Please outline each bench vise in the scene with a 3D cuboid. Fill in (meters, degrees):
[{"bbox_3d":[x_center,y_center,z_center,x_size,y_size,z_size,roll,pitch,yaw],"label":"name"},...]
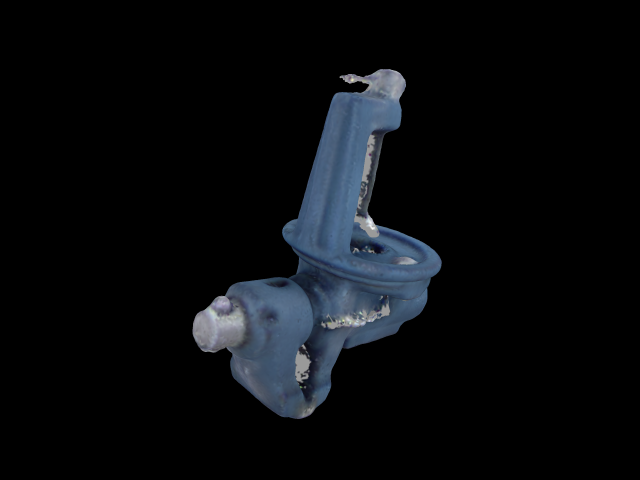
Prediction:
[{"bbox_3d":[0.014,0.004,0.395,0.121,0.220,0.208,14,31,24],"label":"bench vise"}]
